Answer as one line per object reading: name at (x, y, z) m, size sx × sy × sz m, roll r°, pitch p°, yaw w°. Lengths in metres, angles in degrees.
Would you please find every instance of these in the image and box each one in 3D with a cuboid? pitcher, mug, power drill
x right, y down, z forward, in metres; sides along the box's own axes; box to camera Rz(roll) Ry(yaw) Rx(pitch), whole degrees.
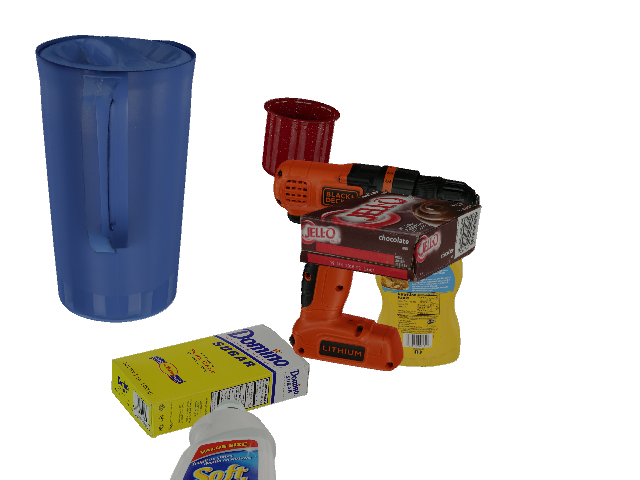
pitcher at (-0.180, -0.051, 0.934) m, size 0.145 × 0.243 × 0.148 m, roll 23°, pitch 29°, yaw 38°
mug at (-0.022, -0.125, 1.312) m, size 0.093 × 0.081 × 0.117 m, roll 18°, pitch 25°, yaw 21°
power drill at (0.045, 0.022, 0.972) m, size 0.184 × 0.188 × 0.057 m, roll 8°, pitch 19°, yaw 14°

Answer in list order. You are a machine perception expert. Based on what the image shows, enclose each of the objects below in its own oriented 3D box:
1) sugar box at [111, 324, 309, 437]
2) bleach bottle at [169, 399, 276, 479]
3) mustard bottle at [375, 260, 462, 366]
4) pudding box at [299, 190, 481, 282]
sugar box at (-0.109, 0.136, 1.063) m, size 0.175 × 0.048 × 0.093 m, roll -14°, pitch 31°, yaw -31°
bleach bottle at (-0.086, 0.209, 0.861) m, size 0.102 × 0.068 × 0.251 m, roll -2°, pitch 25°, yaw -2°
mustard bottle at (0.108, 0.045, 1.180) m, size 0.096 × 0.192 × 0.058 m, roll 1°, pitch 25°, yaw 6°
pudding box at (0.051, -0.005, 0.752) m, size 0.090 × 0.039 × 0.113 m, roll 10°, pitch 14°, yaw 28°
